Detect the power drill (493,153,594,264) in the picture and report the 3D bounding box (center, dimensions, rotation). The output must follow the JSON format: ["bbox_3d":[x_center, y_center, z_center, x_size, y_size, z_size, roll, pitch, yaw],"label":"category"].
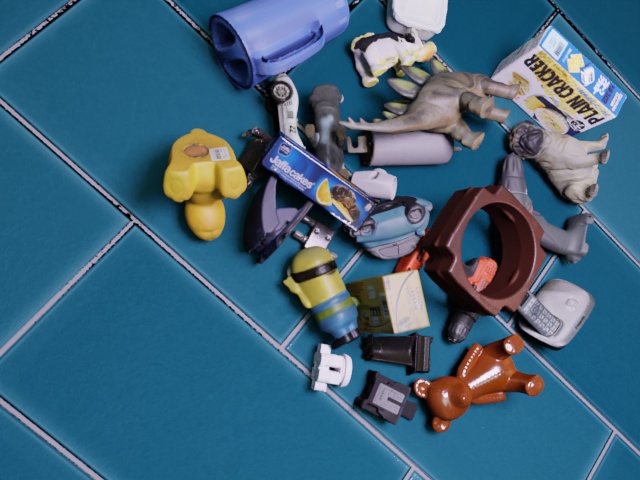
[{"bbox_3d":[0.453,-0.047,1.101,0.207,0.086,0.232,16,79,-18],"label":"power drill"}]

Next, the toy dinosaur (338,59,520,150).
[{"bbox_3d":[0.223,-0.250,0.993,0.199,0.105,0.471,31,38,25],"label":"toy dinosaur"}]

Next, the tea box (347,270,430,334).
[{"bbox_3d":[0.113,0.108,0.924,0.068,0.169,0.098,-9,86,-17],"label":"tea box"}]

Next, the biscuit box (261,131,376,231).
[{"bbox_3d":[-0.003,-0.099,0.900,0.202,0.063,0.059,33,104,-17],"label":"biscuit box"}]

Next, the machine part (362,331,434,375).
[{"bbox_3d":[0.144,0.205,0.991,0.139,0.039,0.084,12,84,-17],"label":"machine part"}]

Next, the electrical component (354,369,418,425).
[{"bbox_3d":[0.129,0.291,0.968,0.119,0.048,0.075,32,75,-9],"label":"electrical component"}]

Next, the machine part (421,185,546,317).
[{"bbox_3d":[0.295,0.018,0.968,0.201,0.087,0.201,41,73,-21],"label":"machine part"}]

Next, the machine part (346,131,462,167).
[{"bbox_3d":[0.166,-0.181,1.032,0.243,0.079,0.079,-4,84,-19],"label":"machine part"}]

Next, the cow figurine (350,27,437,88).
[{"bbox_3d":[0.145,-0.374,1.062,0.167,0.068,0.098,-24,83,-20],"label":"cow figurine"}]

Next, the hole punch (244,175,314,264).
[{"bbox_3d":[-0.086,-0.034,0.908,0.092,0.142,0.116,39,59,-10],"label":"hole punch"}]

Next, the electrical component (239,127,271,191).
[{"bbox_3d":[-0.122,-0.145,0.940,0.045,0.078,0.102,30,101,-38],"label":"electrical component"}]

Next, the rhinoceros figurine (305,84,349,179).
[{"bbox_3d":[0.017,-0.185,0.972,0.073,0.112,0.190,-4,97,10],"label":"rhinoceros figurine"}]

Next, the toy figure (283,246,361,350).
[{"bbox_3d":[0.013,0.095,0.932,0.180,0.089,0.082,60,26,10],"label":"toy figure"}]

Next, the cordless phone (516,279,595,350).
[{"bbox_3d":[0.437,0.113,1.071,0.184,0.089,0.146,45,72,-4],"label":"cordless phone"}]

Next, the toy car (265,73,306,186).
[{"bbox_3d":[-0.060,-0.198,0.966,0.056,0.073,0.201,-5,84,-14],"label":"toy car"}]

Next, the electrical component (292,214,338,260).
[{"bbox_3d":[-0.002,-0.003,0.983,0.094,0.021,0.063,32,73,-10],"label":"electrical component"}]

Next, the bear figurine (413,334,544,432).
[{"bbox_3d":[0.281,0.263,0.980,0.196,0.132,0.120,-21,84,-25],"label":"bear figurine"}]

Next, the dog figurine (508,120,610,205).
[{"bbox_3d":[0.488,-0.158,1.136,0.191,0.121,0.172,12,119,18],"label":"dog figurine"}]

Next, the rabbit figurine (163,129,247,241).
[{"bbox_3d":[-0.199,-0.081,0.876,0.122,0.173,0.163,-17,43,-20],"label":"rabbit figurine"}]

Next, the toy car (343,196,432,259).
[{"bbox_3d":[0.131,-0.016,0.987,0.162,0.109,0.102,-20,106,-10],"label":"toy car"}]
